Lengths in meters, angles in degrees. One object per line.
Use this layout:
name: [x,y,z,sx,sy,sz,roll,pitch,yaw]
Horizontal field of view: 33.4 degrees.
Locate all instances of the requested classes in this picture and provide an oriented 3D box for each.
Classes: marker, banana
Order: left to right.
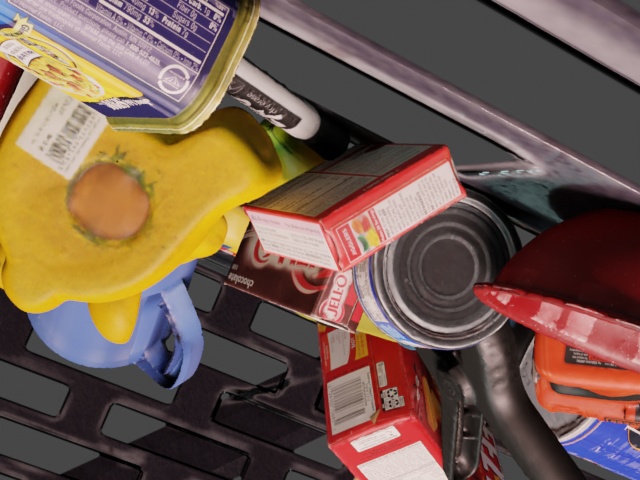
banana: [-0.033,-0.047,0.629,0.069,0.037,0.198,47,164,-17]
marker: [-0.024,-0.066,0.487,0.020,0.020,0.121,17,172,41]

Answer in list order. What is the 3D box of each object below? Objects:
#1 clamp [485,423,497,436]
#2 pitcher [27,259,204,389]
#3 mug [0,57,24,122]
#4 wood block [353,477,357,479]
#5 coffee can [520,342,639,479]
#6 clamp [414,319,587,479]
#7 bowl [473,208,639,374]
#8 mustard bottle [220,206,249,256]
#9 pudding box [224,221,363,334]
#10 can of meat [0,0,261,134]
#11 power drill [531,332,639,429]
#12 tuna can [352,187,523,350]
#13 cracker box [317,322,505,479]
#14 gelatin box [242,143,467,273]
clamp: [0.196,0.104,0.911,0.171,0.120,0.039,5,165,-38]
pitcher: [-0.145,0.012,0.804,0.149,0.145,0.243,14,156,-11]
mug: [-0.177,-0.096,0.481,0.093,0.081,0.117,22,174,8]
wood block: [0.106,0.158,0.997,0.090,0.206,0.090,22,-171,7]
coffee can: [0.232,0.129,0.840,0.140,0.103,0.103,26,173,-30]
clamp: [0.097,0.084,0.621,0.165,0.036,0.210,20,134,60]
bowl: [0.154,0.028,0.481,0.162,0.055,0.162,23,174,2]
mustard bottle: [-0.071,-0.012,0.928,0.191,0.058,0.096,27,-177,-28]
pudding box: [-0.004,0.001,0.653,0.039,0.090,0.114,26,173,-31]
can of meat: [-0.084,-0.083,0.385,0.083,0.057,0.102,29,171,-30]
power drill: [0.214,0.084,0.657,0.185,0.057,0.187,2,162,22]
tuna can: [0.062,0.014,0.553,0.086,0.086,0.034,24,172,-13]
cracker box: [0.075,0.135,0.820,0.213,0.072,0.164,53,-160,-39]
gelatin box: [0.014,-0.017,0.507,0.089,0.073,0.030,10,128,63]
